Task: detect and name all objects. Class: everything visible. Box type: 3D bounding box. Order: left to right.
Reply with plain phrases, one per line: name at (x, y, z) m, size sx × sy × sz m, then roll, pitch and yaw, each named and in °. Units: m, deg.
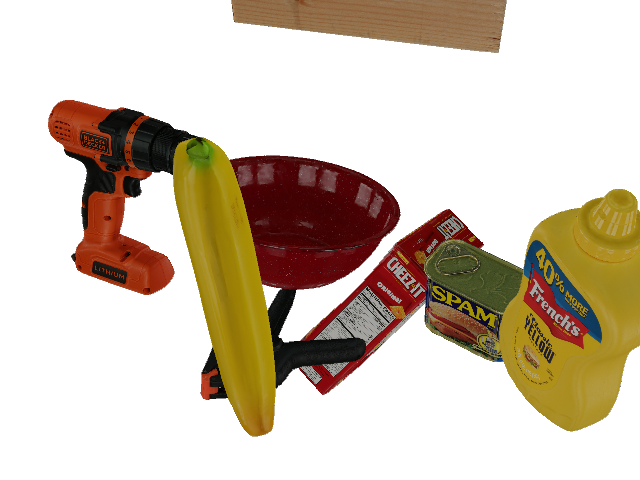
power drill at (-0.188, -0.041, 1.079) m, size 0.185 × 0.188 × 0.057 m, roll 18°, pitch 32°, yaw 23°
banana at (-0.056, 0.019, 0.607) m, size 0.037 × 0.198 × 0.069 m, roll -7°, pitch 31°, yaw 7°
clamp at (-0.054, 0.103, 1.063) m, size 0.171 × 0.039 × 0.120 m, roll -17°, pitch 37°, yaw -30°
bowl at (-0.022, -0.008, 0.812) m, size 0.162 × 0.055 × 0.162 m, roll 5°, pitch 27°, yaw -3°
wood block at (0.040, -0.214, 0.806) m, size 0.206 × 0.090 × 0.091 m, roll 8°, pitch -32°, yaw 7°
cracker box at (0.077, 0.070, 1.267) m, size 0.214 × 0.072 × 0.164 m, roll -48°, pitch -8°, yaw 31°
can of meat at (0.147, 0.059, 1.006) m, size 0.102 × 0.084 × 0.057 m, roll 27°, pitch 55°, yaw 24°
mustard bottle at (0.166, 0.036, 0.678) m, size 0.058 × 0.096 × 0.192 m, roll -18°, pitch -35°, yaw -17°
